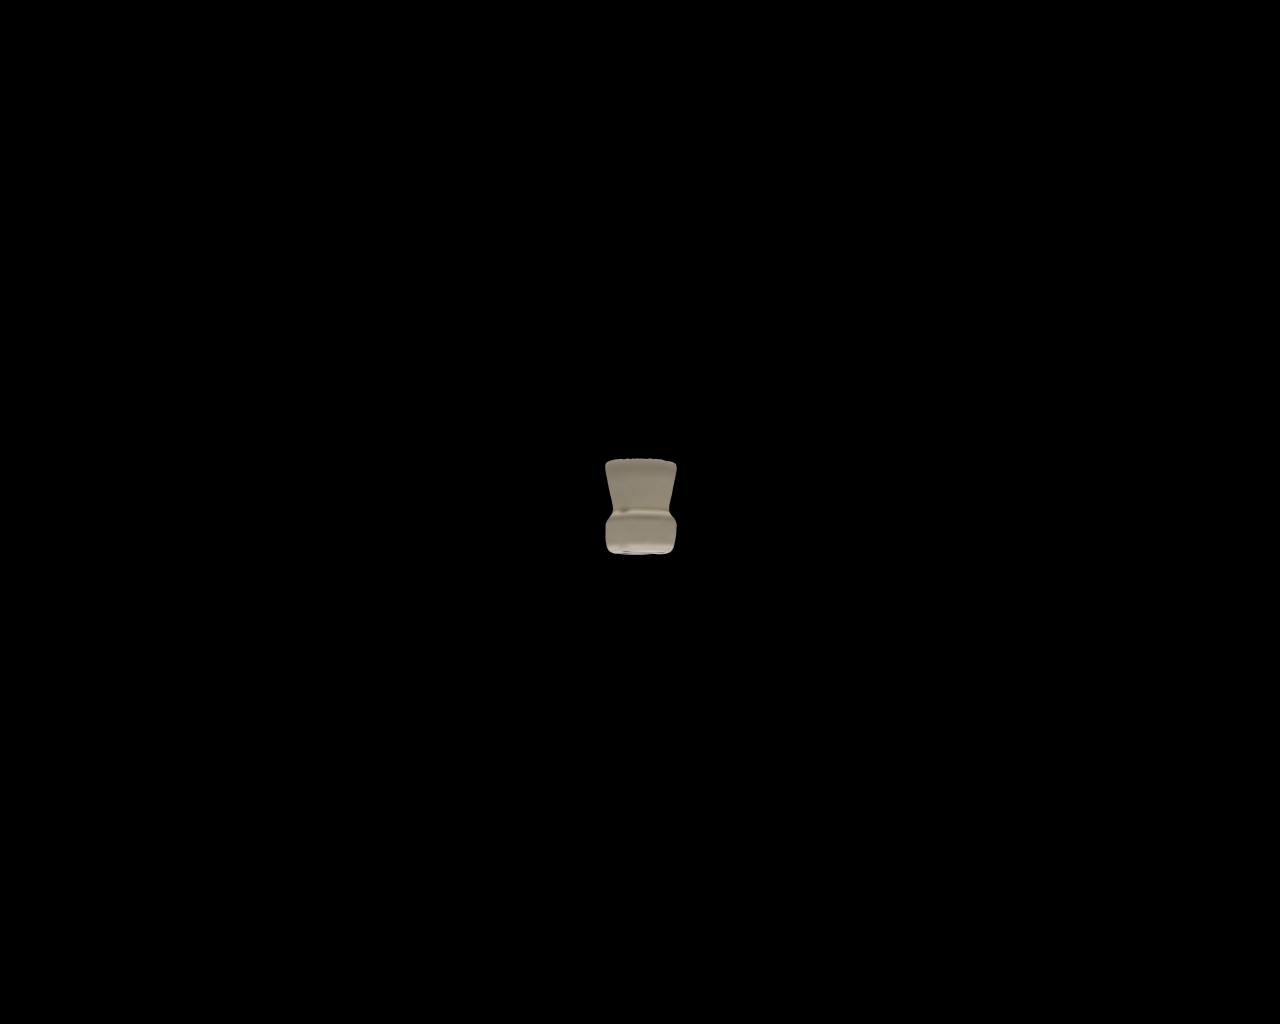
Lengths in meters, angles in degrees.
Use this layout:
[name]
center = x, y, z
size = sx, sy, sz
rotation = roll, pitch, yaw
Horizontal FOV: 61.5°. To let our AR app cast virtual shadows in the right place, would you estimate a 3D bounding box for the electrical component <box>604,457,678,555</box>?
[electrical component]
center = 0.001, -0.003, 0.650
size = 0.045, 0.055, 0.045
rotation = 0, -6, 0
